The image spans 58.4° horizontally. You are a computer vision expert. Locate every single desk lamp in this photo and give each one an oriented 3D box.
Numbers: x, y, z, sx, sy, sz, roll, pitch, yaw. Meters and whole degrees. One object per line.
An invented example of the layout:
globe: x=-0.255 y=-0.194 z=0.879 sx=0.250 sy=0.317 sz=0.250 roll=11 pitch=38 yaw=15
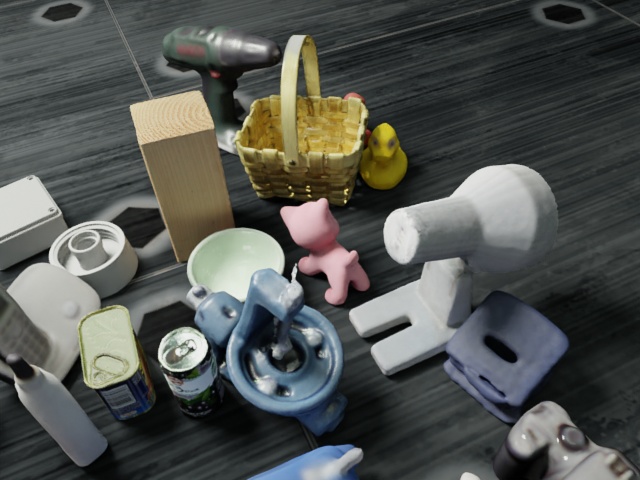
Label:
desk lamp: x=0.144 y=0.028 z=0.643 sx=0.203 sy=0.214 sz=0.117 roll=-22 pitch=50 yaw=-17

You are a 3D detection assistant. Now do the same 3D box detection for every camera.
camera: x=0.211 y=0.238 z=0.522 sx=0.137 sy=0.101 sz=0.142 roll=-27 pitch=51 yaw=-21

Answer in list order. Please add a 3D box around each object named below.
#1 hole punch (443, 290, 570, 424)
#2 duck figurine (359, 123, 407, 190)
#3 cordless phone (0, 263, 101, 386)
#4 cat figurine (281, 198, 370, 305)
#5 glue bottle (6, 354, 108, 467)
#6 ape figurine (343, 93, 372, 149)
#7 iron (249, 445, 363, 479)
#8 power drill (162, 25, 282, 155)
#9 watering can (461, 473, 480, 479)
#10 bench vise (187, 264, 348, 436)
hole punch: x=0.203 y=0.128 z=0.632 sx=0.101 sy=0.091 sz=0.108 roll=-34 pitch=54 yaw=-26
duck figurine: x=0.099 y=-0.142 z=0.891 sx=0.077 sy=0.086 sz=0.104 roll=5 pitch=48 yaw=7
cordless phone: x=-0.335 y=0.070 z=0.646 sx=0.094 sy=0.185 sz=0.147 roll=5 pitch=48 yaw=7
cat figurine: x=0.007 y=0.003 z=0.739 sx=0.067 sy=0.118 sz=0.127 roll=-32 pitch=53 yaw=-24
glue bottle: x=-0.268 y=0.161 z=0.566 sx=0.078 sy=0.173 sz=0.037 roll=30 pitch=55 yaw=27
ape figurine: x=0.056 y=-0.198 z=0.941 sx=0.076 sy=0.092 sz=0.078 roll=2 pitch=47 yaw=5
iron: x=-0.070 y=0.252 z=0.495 sx=0.258 sy=0.141 sz=0.118 roll=-17 pitch=49 yaw=-13
power drill: x=-0.146 y=-0.244 z=0.913 sx=0.229 sy=0.209 sz=0.076 roll=25 pitch=53 yaw=23
watering can: x=0.101 y=0.264 z=0.440 sx=0.101 sy=0.194 sz=0.173 roll=-1 pitch=47 yaw=2
bench vise: x=-0.069 y=0.098 z=0.584 sx=0.207 sy=0.220 sz=0.121 roll=15 pitch=49 yaw=16
